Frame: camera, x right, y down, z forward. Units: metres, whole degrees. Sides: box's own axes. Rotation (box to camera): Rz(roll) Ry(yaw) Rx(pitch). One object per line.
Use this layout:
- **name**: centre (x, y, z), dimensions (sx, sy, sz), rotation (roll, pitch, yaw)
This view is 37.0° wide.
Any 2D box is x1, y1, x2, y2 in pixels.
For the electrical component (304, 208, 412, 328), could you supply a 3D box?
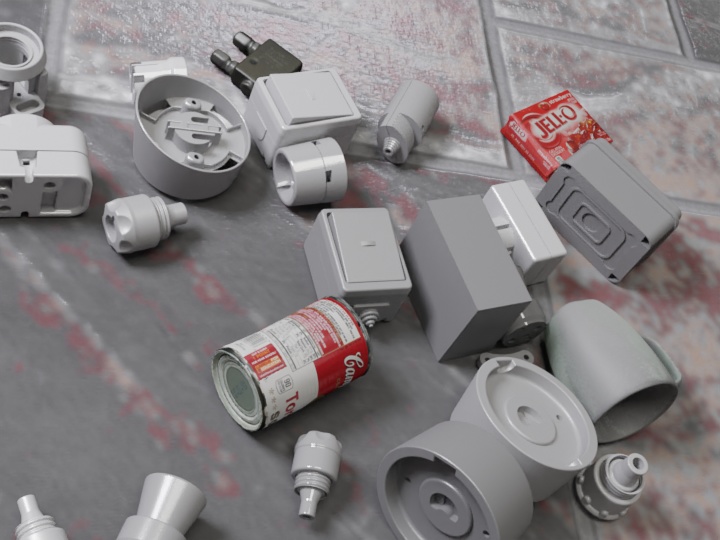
- **electrical component**: centre (0.000, 0.000, 0.871), dimensions (0.062, 0.061, 0.096), rotation (-3, 58, -23)

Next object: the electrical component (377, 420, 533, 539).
- **electrical component**: centre (0.072, 0.159, 0.764), dimensions (0.060, 0.108, 0.108), rotation (-30, 71, -41)

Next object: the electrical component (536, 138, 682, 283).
- **electrical component**: centre (0.228, -0.056, 0.991), dimensions (0.113, 0.078, 0.057), rotation (46, 56, 12)

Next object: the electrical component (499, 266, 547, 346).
- **electrical component**: centre (0.128, 0.031, 0.912), dimensions (0.045, 0.045, 0.055), rotation (-9, 61, -27)

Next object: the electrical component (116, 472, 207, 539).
- **electrical component**: centre (-0.132, 0.169, 0.711), dimensions (0.045, 0.045, 0.055), rotation (25, 52, -4)

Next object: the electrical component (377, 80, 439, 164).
- **electrical component**: centre (0.040, -0.134, 0.991), dimensions (0.043, 0.043, 0.081), rotation (29, 51, -1)

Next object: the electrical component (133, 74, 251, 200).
- **electrical component**: centre (-0.140, -0.109, 0.889), dimensions (0.099, 0.064, 0.099), rotation (10, 54, -15)

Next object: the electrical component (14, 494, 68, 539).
- **electrical component**: centre (-0.205, 0.173, 0.686), dimensions (0.035, 0.035, 0.061), rotation (-12, 60, -28)

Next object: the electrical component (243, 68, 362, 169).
- **electrical component**: centre (-0.044, -0.138, 0.949), dimensions (0.096, 0.061, 0.061), rotation (-14, 63, -29)

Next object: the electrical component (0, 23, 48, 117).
- **electrical component**: centre (-0.286, -0.162, 0.872), dimensions (0.058, 0.057, 0.078), rotation (-30, 72, -35)

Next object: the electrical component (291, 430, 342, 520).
- **electrical component**: centre (-0.033, 0.149, 0.772), dimensions (0.035, 0.035, 0.061), rotation (17, 55, -10)

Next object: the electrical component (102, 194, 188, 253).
- **electrical component**: centre (-0.166, -0.039, 0.843), dimensions (0.062, 0.043, 0.043), rotation (-15, 64, -31)

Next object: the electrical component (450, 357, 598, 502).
- **electrical component**: centre (0.120, 0.127, 0.826), dimensions (0.108, 0.060, 0.108), rotation (23, 35, -17)

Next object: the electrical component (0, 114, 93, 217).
- **electrical component**: centre (-0.259, -0.080, 0.827), dimensions (0.095, 0.053, 0.059), rotation (-2, 58, -23)

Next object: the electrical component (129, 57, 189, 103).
- **electrical component**: centre (-0.174, -0.163, 0.929), dimensions (0.046, 0.040, 0.040), rotation (-6, 59, -18)

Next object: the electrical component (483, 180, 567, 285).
- **electrical component**: centre (0.125, -0.029, 0.950), dimensions (0.076, 0.047, 0.083), rotation (-12, 62, -28)

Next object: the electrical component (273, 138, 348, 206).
- **electrical component**: centre (-0.044, -0.082, 0.916), dimensions (0.047, 0.055, 0.055), rotation (-12, 62, -24)

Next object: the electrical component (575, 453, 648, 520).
- **electrical component**: centre (0.201, 0.163, 0.838), dimensions (0.048, 0.062, 0.048), rotation (11, 54, -15)
